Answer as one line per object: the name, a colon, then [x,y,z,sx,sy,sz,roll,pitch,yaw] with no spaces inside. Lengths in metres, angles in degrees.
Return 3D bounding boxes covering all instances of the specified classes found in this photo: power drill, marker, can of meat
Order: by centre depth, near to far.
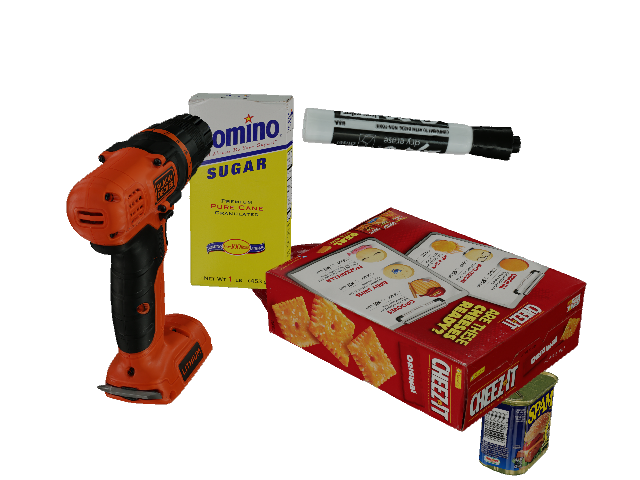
marker: [0.051,-0.058,0.589,0.121,0.020,0.020,5,-1,-6]
power drill: [-0.121,0.011,0.792,0.057,0.188,0.184,4,24,18]
can of meat: [0.208,0.190,1.126,0.058,0.084,0.101,11,16,31]

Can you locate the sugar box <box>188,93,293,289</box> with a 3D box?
sugar box: [-0.073,-0.045,0.984,0.093,0.176,0.048,2,16,6]

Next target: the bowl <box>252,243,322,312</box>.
bowl: [0.003,0.063,1.167,0.162,0.055,0.162,1,28,-1]

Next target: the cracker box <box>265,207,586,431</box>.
cracker box: [0.085,0.058,0.894,0.214,0.072,0.163,24,37,39]
